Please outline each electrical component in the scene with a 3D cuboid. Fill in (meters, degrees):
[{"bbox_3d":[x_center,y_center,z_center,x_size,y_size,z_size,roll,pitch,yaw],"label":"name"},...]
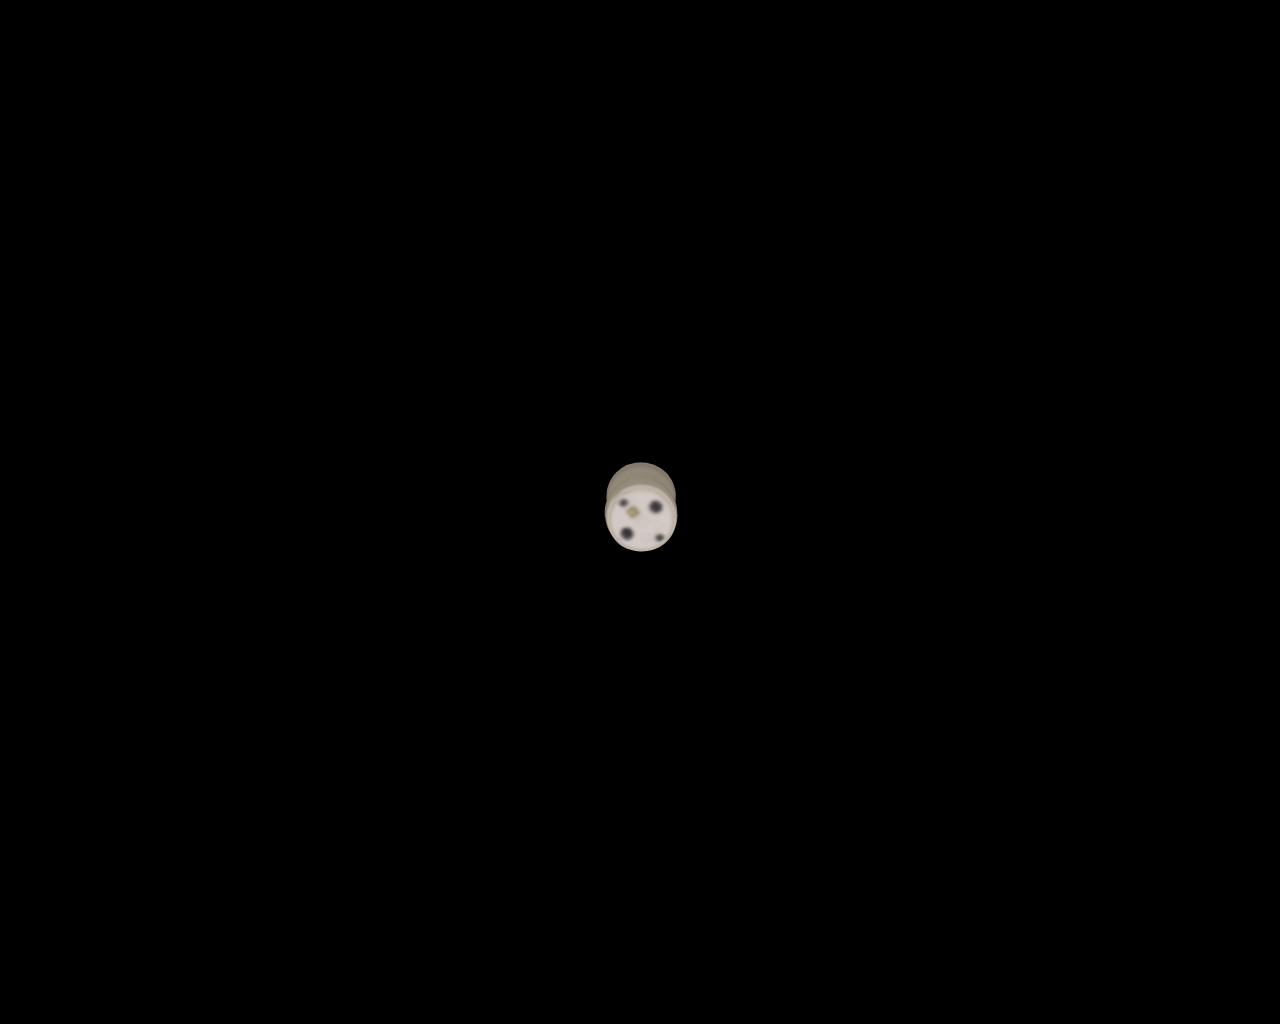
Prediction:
[{"bbox_3d":[0.001,-0.003,0.650,0.045,0.044,0.055,0,16,0],"label":"electrical component"}]
